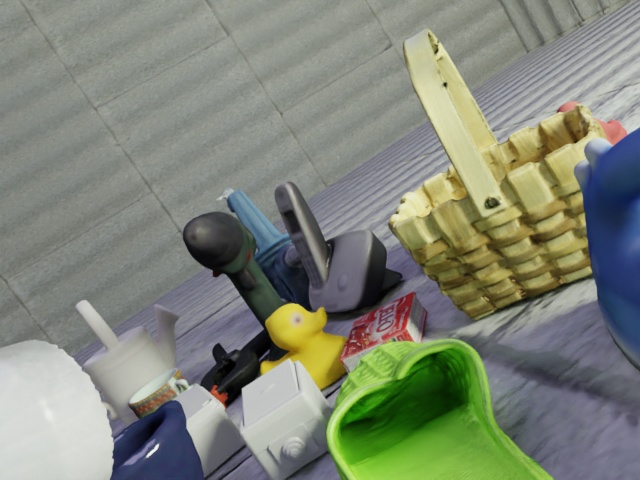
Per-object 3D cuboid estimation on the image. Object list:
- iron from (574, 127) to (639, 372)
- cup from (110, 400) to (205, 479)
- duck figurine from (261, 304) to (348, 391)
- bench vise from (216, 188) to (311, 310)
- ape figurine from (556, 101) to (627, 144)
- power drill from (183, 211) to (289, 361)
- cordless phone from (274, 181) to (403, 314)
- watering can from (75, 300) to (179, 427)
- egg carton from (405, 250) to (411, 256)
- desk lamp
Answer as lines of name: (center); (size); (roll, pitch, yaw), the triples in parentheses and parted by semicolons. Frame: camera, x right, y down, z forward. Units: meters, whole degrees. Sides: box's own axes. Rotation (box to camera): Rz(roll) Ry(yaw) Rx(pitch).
iron: (0.189, -0.004, 0.279); (0.118, 0.141, 0.258); (-33, 9, -4)
cup: (-0.121, 0.189, 0.449); (0.091, 0.095, 0.118); (-29, 9, 19)
duck figurine: (-0.024, 0.108, 0.588); (0.104, 0.086, 0.077); (-30, 9, 16)
bench vise: (-0.070, 0.000, 0.909); (0.122, 0.220, 0.207); (-38, 11, -34)
ape figurine: (0.311, -0.122, 0.674); (0.077, 0.092, 0.076); (-25, 12, 40)
power drill: (-0.082, 0.055, 0.686); (0.075, 0.208, 0.229); (-33, 9, -2)
cordless phone: (0.007, 0.003, 0.740); (0.094, 0.185, 0.147); (-37, 10, -30)
watering can: (-0.284, 0.164, 0.837); (0.100, 0.194, 0.173); (-23, 13, 47)
egg carton: (0.162, -0.026, 0.740); (0.107, 0.069, 0.150); (-28, 10, 25)
desk lamp: (-0.188, 0.185, 0.312); (0.117, 0.213, 0.203); (-28, 10, 27)
